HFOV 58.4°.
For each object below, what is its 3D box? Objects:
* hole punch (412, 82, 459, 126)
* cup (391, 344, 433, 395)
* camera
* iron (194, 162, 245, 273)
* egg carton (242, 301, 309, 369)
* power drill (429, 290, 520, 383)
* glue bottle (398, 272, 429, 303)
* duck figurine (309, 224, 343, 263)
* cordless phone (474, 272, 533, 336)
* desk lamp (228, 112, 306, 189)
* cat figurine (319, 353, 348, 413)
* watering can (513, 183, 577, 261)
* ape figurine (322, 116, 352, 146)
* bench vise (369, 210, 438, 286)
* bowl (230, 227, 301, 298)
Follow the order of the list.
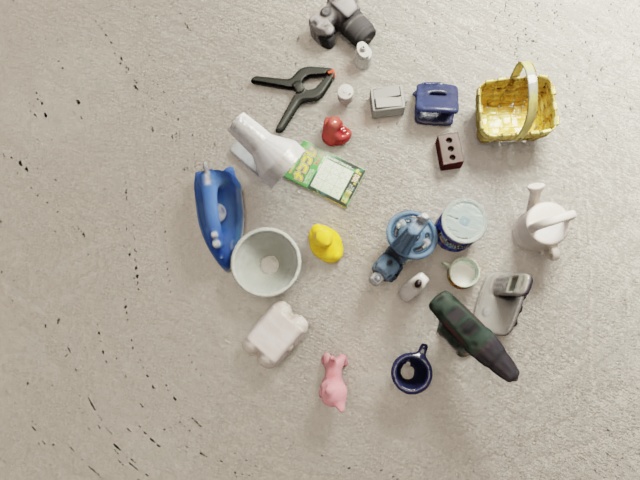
[{"bbox_3d":[0.283,-0.343,1.405,0.108,0.091,0.101,3,81,4],"label":"hole punch"},{"bbox_3d":[0.211,0.290,1.308,0.091,0.095,0.118,25,83,7],"label":"cup"},{"bbox_3d":[0.063,-0.545,1.443,0.143,0.101,0.136,-42,81,-4],"label":"camera"},{"bbox_3d":[-0.245,-0.056,1.362,0.118,0.141,0.258,-9,81,2],"label":"iron"},{"bbox_3d":[-0.104,0.224,1.347,0.107,0.069,0.150,39,85,8],"label":"egg carton"},{"bbox_3d":[0.328,0.212,1.256,0.075,0.208,0.229,-42,81,-4],"label":"power drill"},{"bbox_3d":[0.217,0.103,1.297,0.037,0.173,0.078,44,86,9],"label":"glue bottle"},{"bbox_3d":[0.013,0.005,1.367,0.077,0.086,0.104,-34,81,-3],"label":"duck figurine"},{"bbox_3d":[0.414,0.140,1.275,0.094,0.185,0.148,17,82,6],"label":"cordless phone"},{"bbox_3d":[-0.132,-0.207,1.343,0.203,0.213,0.118,40,85,8],"label":"desk lamp"},{"bbox_3d":[0.030,0.323,1.300,0.067,0.118,0.128,-1,81,3],"label":"cat figurine"},{"bbox_3d":[0.506,-0.041,1.294,0.101,0.194,0.173,-37,81,-3],"label":"watering can"},{"bbox_3d":[0.037,-0.274,1.406,0.076,0.092,0.078,-33,81,-2],"label":"ape figurine"},{"bbox_3d":[0.196,0.019,1.288,0.121,0.220,0.207,21,83,6],"label":"bench vise"},{"bbox_3d":[-0.124,0.057,1.372,0.167,0.075,0.167,0,81,3],"label":"bowl"}]
